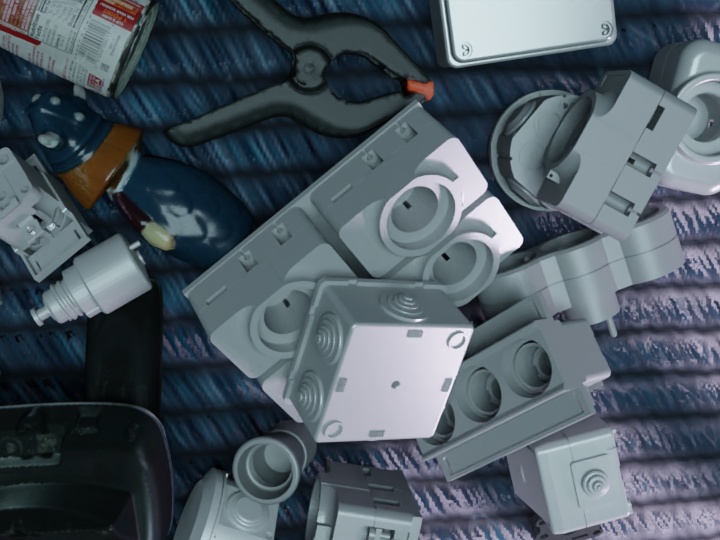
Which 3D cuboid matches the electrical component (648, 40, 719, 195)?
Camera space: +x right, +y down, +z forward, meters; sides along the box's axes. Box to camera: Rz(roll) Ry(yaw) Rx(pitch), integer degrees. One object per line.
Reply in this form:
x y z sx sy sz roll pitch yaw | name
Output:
0.218 -0.099 0.702 0.054 0.059 0.095 13 97 -8 | electrical component

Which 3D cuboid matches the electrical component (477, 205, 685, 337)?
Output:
0.150 0.014 0.716 0.138 0.052 0.073 -20 101 -2 | electrical component

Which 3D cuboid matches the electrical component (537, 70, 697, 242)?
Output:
0.150 -0.072 0.650 0.056 0.050 0.089 27 95 -11 | electrical component

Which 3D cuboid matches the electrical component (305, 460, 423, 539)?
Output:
-0.011 0.212 0.711 0.062 0.089 0.150 10 98 -8 | electrical component

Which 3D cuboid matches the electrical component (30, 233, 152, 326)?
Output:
-0.165 0.010 0.662 0.078 0.040 0.040 -30 101 -6 | electrical component

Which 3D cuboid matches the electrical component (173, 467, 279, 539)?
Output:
-0.090 0.174 0.702 0.051 0.080 0.080 22 96 -14 | electrical component

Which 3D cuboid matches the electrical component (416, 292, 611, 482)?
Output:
0.092 0.075 0.683 0.121 0.063 0.078 -35 70 39 | electrical component

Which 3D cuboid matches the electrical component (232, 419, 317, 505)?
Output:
-0.052 0.122 0.704 0.044 0.065 0.044 2 98 13 | electrical component

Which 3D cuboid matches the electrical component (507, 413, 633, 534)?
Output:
0.135 0.130 0.710 0.061 0.096 0.061 -14 100 -3 | electrical component

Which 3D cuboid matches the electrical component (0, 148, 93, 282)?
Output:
-0.205 -0.038 0.658 0.042 0.063 0.081 -39 60 0 | electrical component

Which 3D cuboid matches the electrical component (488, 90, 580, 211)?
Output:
0.128 -0.077 0.700 0.080 0.051 0.080 -1 99 -6 | electrical component

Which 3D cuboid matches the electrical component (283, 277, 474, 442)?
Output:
0.011 0.055 0.640 0.100 0.048 0.099 3 119 -29 | electrical component

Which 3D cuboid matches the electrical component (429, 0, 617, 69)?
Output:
0.098 -0.188 0.677 0.109 0.056 0.108 -9 100 -5 | electrical component

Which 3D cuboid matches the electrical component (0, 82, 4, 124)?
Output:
-0.265 -0.102 0.648 0.099 0.064 0.099 -1 99 -6 | electrical component

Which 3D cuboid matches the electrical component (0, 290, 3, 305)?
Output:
-0.262 0.017 0.677 0.062 0.043 0.043 -22 100 -1 | electrical component

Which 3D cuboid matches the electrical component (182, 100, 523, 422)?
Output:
0.000 0.000 0.671 0.186 0.060 0.105 -39 130 1 | electrical component
